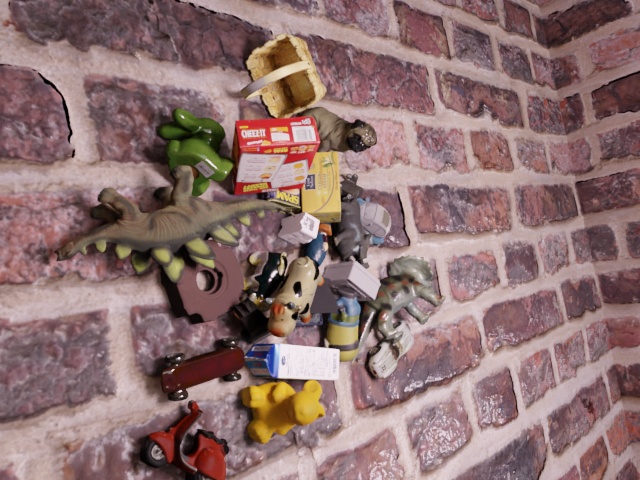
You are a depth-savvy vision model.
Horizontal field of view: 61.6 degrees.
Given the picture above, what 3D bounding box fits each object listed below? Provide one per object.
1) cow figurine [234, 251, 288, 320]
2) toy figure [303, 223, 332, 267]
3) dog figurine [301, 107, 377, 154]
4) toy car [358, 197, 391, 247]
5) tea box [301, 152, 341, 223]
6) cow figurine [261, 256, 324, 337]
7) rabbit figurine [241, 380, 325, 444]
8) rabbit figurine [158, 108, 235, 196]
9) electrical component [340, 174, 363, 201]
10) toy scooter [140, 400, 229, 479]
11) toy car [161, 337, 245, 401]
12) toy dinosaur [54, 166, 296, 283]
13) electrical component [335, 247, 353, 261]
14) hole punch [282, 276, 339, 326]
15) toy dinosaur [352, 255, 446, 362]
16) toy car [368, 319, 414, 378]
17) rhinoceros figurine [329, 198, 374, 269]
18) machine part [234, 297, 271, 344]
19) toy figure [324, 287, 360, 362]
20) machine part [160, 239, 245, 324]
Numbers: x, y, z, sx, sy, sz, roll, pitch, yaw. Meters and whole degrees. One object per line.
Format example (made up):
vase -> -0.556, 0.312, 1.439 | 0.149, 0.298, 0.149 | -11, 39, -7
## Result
cow figurine -> -0.125, 0.101, 1.186 | 0.068, 0.098, 0.167 | 43, 53, -37
toy figure -> -0.005, -0.005, 1.353 | 0.057, 0.064, 0.154 | 84, 18, -58
dog figurine -> 0.046, -0.294, 1.381 | 0.172, 0.191, 0.121 | 54, 49, -19
toy car -> 0.140, -0.050, 1.476 | 0.161, 0.103, 0.109 | 35, 59, -31
tea box -> 0.002, -0.131, 1.341 | 0.098, 0.068, 0.169 | -4, 69, 0
cow figurine -> -0.056, 0.119, 1.140 | 0.127, 0.086, 0.195 | 76, 29, -49
rabbit figurine -> -0.059, 0.359, 1.136 | 0.162, 0.173, 0.122 | 2, 75, -39
rabbit figurine -> -0.264, -0.200, 1.138 | 0.159, 0.121, 0.170 | 36, 39, -24
electrical component -> 0.073, -0.143, 1.459 | 0.102, 0.078, 0.045 | -28, 138, -39
toy scooter -> -0.240, 0.389, 1.025 | 0.183, 0.075, 0.135 | 41, 53, -24
toy car -> -0.234, 0.255, 1.075 | 0.202, 0.053, 0.089 | -8, 97, -48
toy dinosaur -> -0.260, -0.033, 1.037 | 0.471, 0.105, 0.198 | -23, 78, -34
electrical component -> 0.073, 0.021, 1.449 | 0.094, 0.021, 0.063 | 57, 48, -17
hole punch -> -0.033, 0.145, 1.282 | 0.142, 0.092, 0.116 | 2, 50, -34
toy dinosaur -> 0.193, 0.165, 1.464 | 0.405, 0.131, 0.192 | -22, 56, -33
toy car -> 0.199, 0.298, 1.480 | 0.202, 0.056, 0.073 | -40, 108, -41
rhinoceros figurine -> 0.081, -0.013, 1.391 | 0.112, 0.073, 0.190 | -10, 84, -12
machine part -> -0.139, 0.175, 1.144 | 0.138, 0.084, 0.039 | 71, -1, -49
toy figure -> 0.058, 0.209, 1.317 | 0.082, 0.089, 0.180 | 1, 103, -42
machine part -> -0.238, 0.084, 1.111 | 0.179, 0.056, 0.179 | 12, 72, -42
